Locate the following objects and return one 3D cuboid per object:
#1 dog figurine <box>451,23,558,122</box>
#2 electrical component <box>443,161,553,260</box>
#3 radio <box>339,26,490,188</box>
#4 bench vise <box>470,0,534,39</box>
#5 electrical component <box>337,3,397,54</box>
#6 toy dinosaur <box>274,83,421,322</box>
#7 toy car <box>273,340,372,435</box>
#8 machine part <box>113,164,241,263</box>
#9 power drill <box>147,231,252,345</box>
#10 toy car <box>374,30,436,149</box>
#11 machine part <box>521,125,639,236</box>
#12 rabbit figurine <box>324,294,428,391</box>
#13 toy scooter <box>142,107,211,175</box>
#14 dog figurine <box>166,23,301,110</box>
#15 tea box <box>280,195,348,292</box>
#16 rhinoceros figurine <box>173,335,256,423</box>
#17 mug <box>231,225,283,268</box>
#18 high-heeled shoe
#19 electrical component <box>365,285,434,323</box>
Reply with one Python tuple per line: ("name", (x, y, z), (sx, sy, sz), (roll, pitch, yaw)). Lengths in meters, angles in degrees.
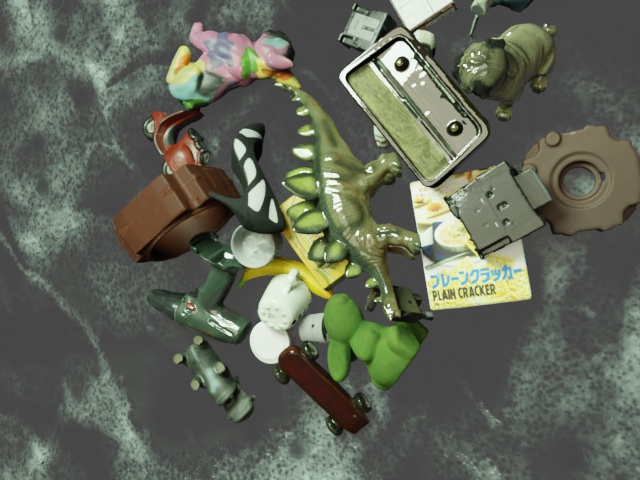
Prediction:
("dog figurine", (0.284, -0.273, 0.795), (0.121, 0.190, 0.172), (34, 101, 16))
("electrical component", (0.271, -0.050, 0.804), (0.134, 0.058, 0.115), (-33, 82, 17))
("radio", (0.150, -0.204, 0.832), (0.131, 0.073, 0.229), (-39, 84, 13))
("bench vise", (0.248, -0.465, 0.831), (0.241, 0.129, 0.223), (31, 94, -1))
("electrical component", (0.098, -0.353, 0.931), (0.119, 0.047, 0.074), (35, 104, 27))
("toy dinosaur", (0.038, -0.084, 0.893), (0.199, 0.105, 0.471), (-13, 67, -5))
("toy car", (0.006, 0.267, 0.972), (0.202, 0.053, 0.089), (44, 103, -5))
("machine part", (-0.258, -0.045, 0.996), (0.201, 0.201, 0.087), (-37, 81, 17))
("power drill", (-0.229, 0.091, 1.032), (0.232, 0.086, 0.207), (27, 114, 14))
("toy car", (0.143, -0.250, 0.910), (0.056, 0.073, 0.201), (27, 100, 14))
("machine part", (0.400, -0.090, 0.826), (0.180, 0.056, 0.179), (1, 92, 20))
("rabbit figurine", (0.077, 0.166, 0.927), (0.170, 0.121, 0.159), (36, 120, 11))
("toy scooter", (-0.271, -0.200, 1.068), (0.135, 0.075, 0.184), (-35, 75, 17))
("dog figurine", (-0.148, -0.310, 0.994), (0.219, 0.108, 0.191), (19, 75, 15))
("tea box", (-0.002, -0.003, 0.959), (0.098, 0.068, 0.170), (-38, 77, -1))
("rhinoceros figurine", (-0.201, 0.269, 1.033), (0.073, 0.112, 0.190), (-42, 61, -12))
("mug", (-0.114, -0.009, 0.987), (0.081, 0.107, 0.109), (-26, 92, 14))
("high-heeled shoe", (-0.097, -0.117, 0.959), (0.145, 0.249, 0.086), (21, 142, 1))
("electrical component", (0.126, 0.106, 0.879), (0.045, 0.102, 0.078), (-63, 35, 33))
